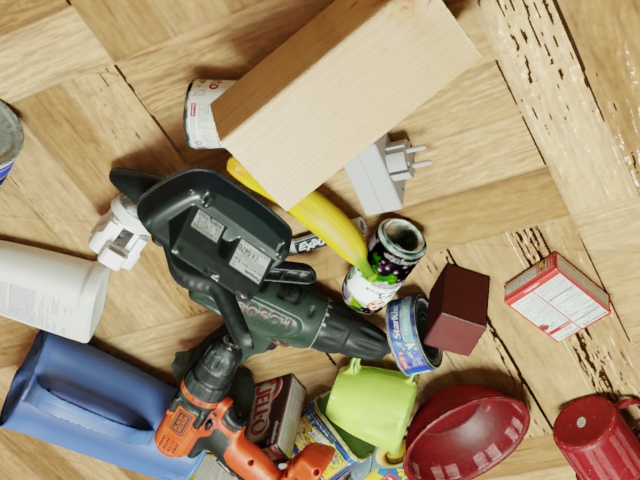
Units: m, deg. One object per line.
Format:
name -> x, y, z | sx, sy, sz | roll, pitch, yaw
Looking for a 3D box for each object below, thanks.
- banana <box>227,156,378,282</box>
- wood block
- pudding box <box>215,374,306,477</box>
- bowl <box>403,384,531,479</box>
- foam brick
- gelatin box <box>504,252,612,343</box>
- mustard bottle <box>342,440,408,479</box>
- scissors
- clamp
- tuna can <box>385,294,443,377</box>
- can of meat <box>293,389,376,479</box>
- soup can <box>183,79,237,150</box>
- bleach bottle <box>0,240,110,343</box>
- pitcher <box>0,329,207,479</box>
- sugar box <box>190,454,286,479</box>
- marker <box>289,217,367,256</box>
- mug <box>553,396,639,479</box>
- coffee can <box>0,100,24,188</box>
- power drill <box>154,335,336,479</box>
banana -> -0.016, -0.033, 1.048 | 0.197, 0.070, 0.037 | 37, 98, -25
wood block -> 0.017, -0.133, 0.892 | 0.206, 0.090, 0.090 | -38, 119, 10
pudding box -> -0.070, 0.223, 1.285 | 0.090, 0.113, 0.039 | -22, 126, 28
bowl -> 0.162, 0.219, 1.249 | 0.162, 0.055, 0.162 | -14, 135, -14
foam brick -> 0.145, 0.073, 1.123 | 0.051, 0.078, 0.053 | 19, 134, -5
gelatin box -> 0.250, 0.062, 1.124 | 0.089, 0.030, 0.073 | 35, 128, -21
mustard bottle -> 0.105, 0.304, 1.363 | 0.192, 0.058, 0.096 | -33, 107, 34
scissors -> 0.043, 0.273, 1.341 | 0.202, 0.016, 0.096 | -37, 85, 32
clamp -> -0.102, 0.041, 1.106 | 0.171, 0.120, 0.039 | 23, 139, 15
tuna can -> 0.103, 0.102, 1.153 | 0.034, 0.086, 0.086 | -15, 128, 22
can of meat -> 0.009, 0.245, 1.308 | 0.102, 0.057, 0.084 | 51, 128, 9
soup can -> -0.069, -0.115, 0.994 | 0.102, 0.068, 0.068 | 4, 134, 9
bleach bottle -> -0.369, 0.036, 1.205 | 0.251, 0.068, 0.103 | 18, 133, -2
pitcher -> -0.253, 0.210, 1.293 | 0.242, 0.149, 0.145 | 26, 131, -18
sugar box -> -0.087, 0.339, 1.413 | 0.176, 0.093, 0.048 | 9, 135, 4
marker -> -0.007, 0.001, 1.126 | 0.121, 0.020, 0.020 | -18, 127, 26
mug -> 0.331, 0.228, 1.234 | 0.117, 0.093, 0.081 | -37, 117, 1
coffee can -> -0.370, -0.071, 1.073 | 0.102, 0.102, 0.141 | 28, 132, -15
power drill -> -0.079, 0.212, 1.185 | 0.187, 0.057, 0.185 | 35, 124, 5
